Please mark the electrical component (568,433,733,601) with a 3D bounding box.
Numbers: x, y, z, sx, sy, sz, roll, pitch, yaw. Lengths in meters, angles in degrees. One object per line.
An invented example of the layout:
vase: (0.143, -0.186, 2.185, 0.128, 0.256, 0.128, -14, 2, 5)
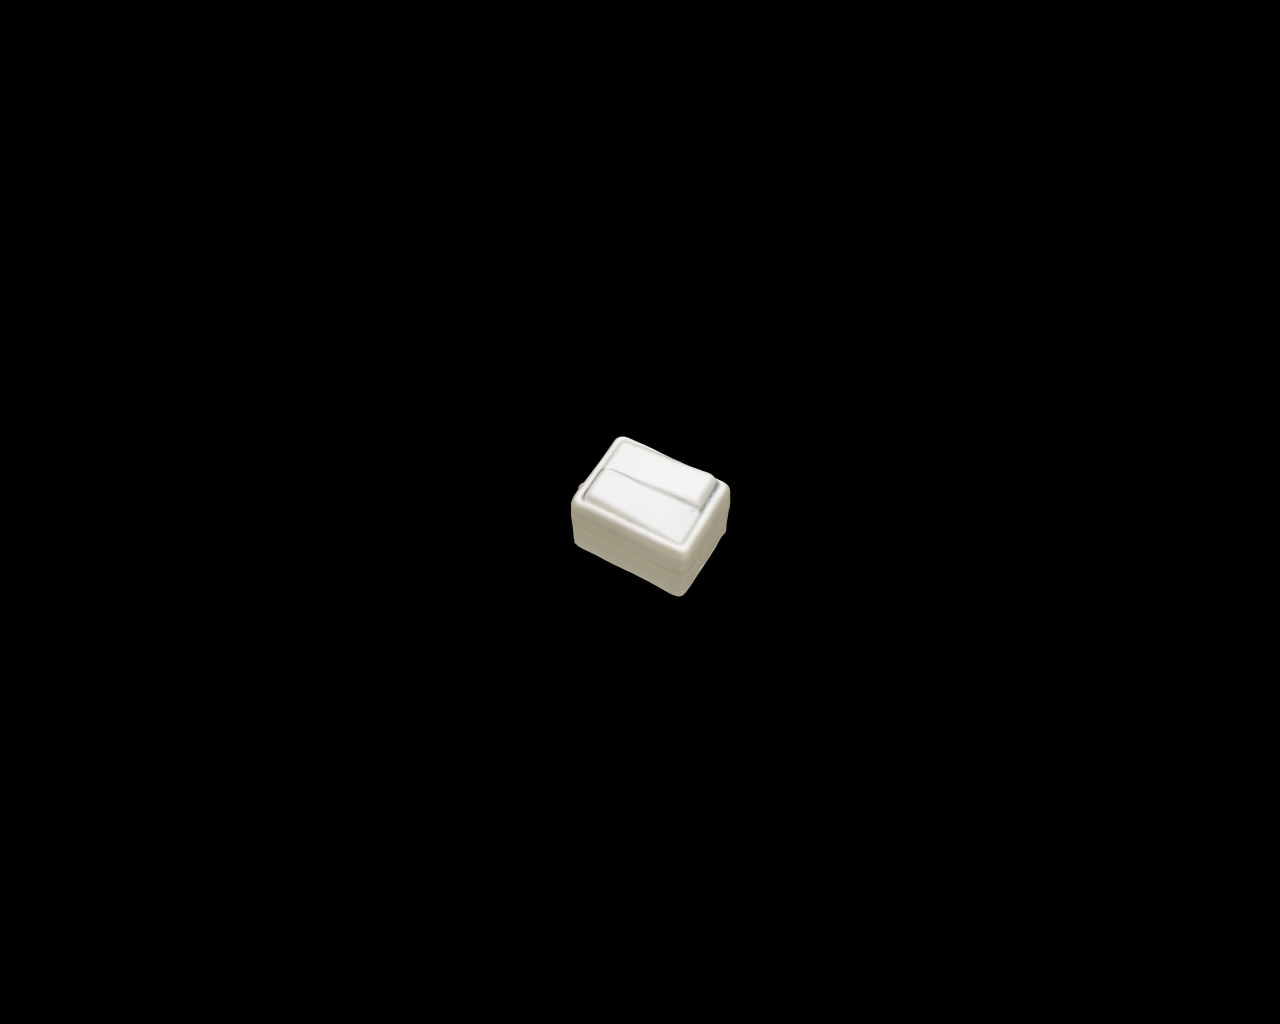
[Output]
electrical component: (0.001, -0.003, 0.650, 0.096, 0.062, 0.061, 26, -30, 17)
